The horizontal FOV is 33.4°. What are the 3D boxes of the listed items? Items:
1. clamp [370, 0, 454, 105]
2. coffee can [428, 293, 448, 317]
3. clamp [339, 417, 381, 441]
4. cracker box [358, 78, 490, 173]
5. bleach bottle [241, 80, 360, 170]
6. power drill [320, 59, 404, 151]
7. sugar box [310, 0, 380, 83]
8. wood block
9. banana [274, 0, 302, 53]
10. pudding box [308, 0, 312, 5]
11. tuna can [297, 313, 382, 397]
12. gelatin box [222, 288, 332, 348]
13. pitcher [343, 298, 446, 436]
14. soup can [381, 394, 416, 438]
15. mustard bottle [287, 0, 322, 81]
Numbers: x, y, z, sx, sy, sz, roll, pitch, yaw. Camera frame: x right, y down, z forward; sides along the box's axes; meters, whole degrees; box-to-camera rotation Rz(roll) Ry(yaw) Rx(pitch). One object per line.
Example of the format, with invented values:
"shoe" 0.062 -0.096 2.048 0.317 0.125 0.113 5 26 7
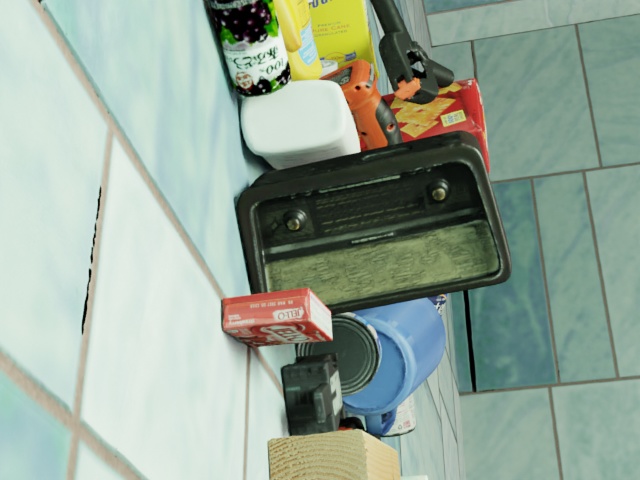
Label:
"clamp" 0.113 -0.209 1.266 0.164 0.036 0.210 45 25 -25
"coffee can" 0.110 0.093 1.409 0.102 0.103 0.140 -42 146 -77
"clamp" 0.047 0.254 1.283 0.171 0.039 0.120 70 12 -47
"cracker box" 0.103 -0.131 1.358 0.164 0.214 0.072 -80 158 -58
"bleach bottle" -0.010 -0.093 1.099 0.251 0.102 0.068 60 24 -78
"power drill" 0.042 -0.105 1.242 0.187 0.185 0.057 51 27 -32
"sugar box" 0.012 -0.273 1.302 0.048 0.093 0.176 -76 156 -66
"wood block" 0.021 0.240 1.019 0.206 0.090 0.091 52 32 -70
"banana" -0.066 -0.265 0.991 0.069 0.037 0.197 -108 174 -49
"pudding box" -0.041 -0.315 1.198 0.090 0.039 0.113 -58 138 -73
"tuna can" 0.021 0.117 1.107 0.033 0.086 0.086 -22 105 -80
"gelatin box" -0.034 0.067 0.885 0.089 0.073 0.030 51 34 -70
"pitcher" 0.071 0.140 1.243 0.149 0.145 0.242 50 11 5
"soup can" 0.094 0.214 1.472 0.068 0.068 0.102 -36 119 -78
"mustard bottle" -0.035 -0.218 1.106 0.096 0.058 0.191 -72 153 -62
